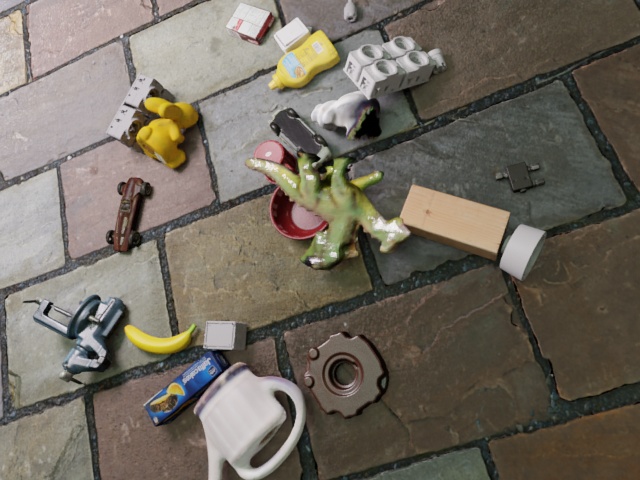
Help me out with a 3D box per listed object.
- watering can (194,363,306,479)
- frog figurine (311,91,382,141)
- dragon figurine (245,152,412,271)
[{"bbox_3d":[-0.186,0.414,1.087,0.348,0.103,0.227,-46,67,0],"label":"watering can"},{"bbox_3d":[0.059,-0.307,1.223,0.139,0.119,0.161,-33,54,-29],"label":"frog figurine"},{"bbox_3d":[0.003,-0.056,1.118,0.410,0.121,0.244,6,84,24],"label":"dragon figurine"}]
